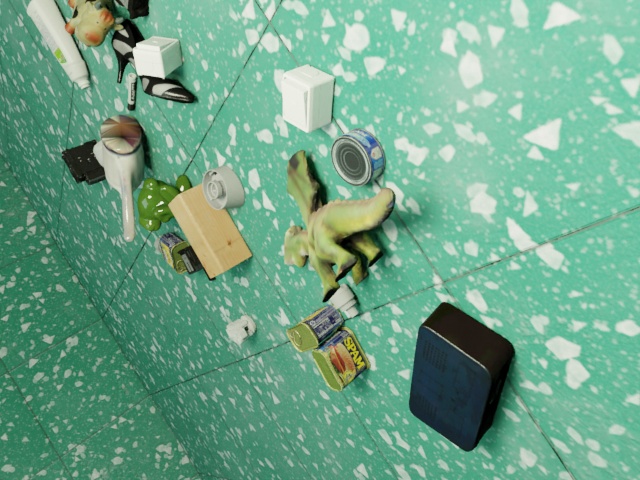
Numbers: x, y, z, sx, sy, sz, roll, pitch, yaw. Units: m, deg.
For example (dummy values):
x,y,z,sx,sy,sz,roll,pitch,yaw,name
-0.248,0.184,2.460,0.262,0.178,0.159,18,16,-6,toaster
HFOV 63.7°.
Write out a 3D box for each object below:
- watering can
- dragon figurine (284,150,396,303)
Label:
x,y,z,sx,sy,sz,roll,pitch,yaw,name
-0.514,-0.183,1.360,0.104,0.355,0.219,-6,-41,-21,watering can
0.003,-0.044,0.865,0.123,0.246,0.401,-24,-23,-27,dragon figurine
